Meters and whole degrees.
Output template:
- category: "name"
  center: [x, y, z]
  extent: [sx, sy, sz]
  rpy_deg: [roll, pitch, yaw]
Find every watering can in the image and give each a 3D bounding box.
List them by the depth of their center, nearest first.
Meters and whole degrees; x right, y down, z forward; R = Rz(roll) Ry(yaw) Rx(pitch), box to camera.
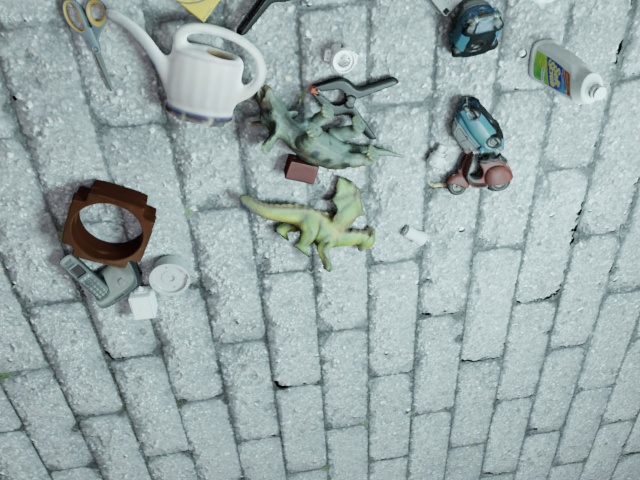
- category: "watering can"
  center: [-0.297, -0.372, 1.136]
  extent: [0.347, 0.106, 0.220]
  rpy_deg: [11, 119, -12]

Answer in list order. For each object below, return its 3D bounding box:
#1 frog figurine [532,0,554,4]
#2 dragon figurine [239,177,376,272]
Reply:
- category: "frog figurine"
  center: [0.487, -0.584, 1.105]
  extent: [0.160, 0.139, 0.121]
  rpy_deg: [-47, 125, -8]
- category: "dragon figurine"
  center: [0.004, -0.070, 1.396]
  extent: [0.405, 0.124, 0.243]
  rpy_deg: [41, 90, -30]
